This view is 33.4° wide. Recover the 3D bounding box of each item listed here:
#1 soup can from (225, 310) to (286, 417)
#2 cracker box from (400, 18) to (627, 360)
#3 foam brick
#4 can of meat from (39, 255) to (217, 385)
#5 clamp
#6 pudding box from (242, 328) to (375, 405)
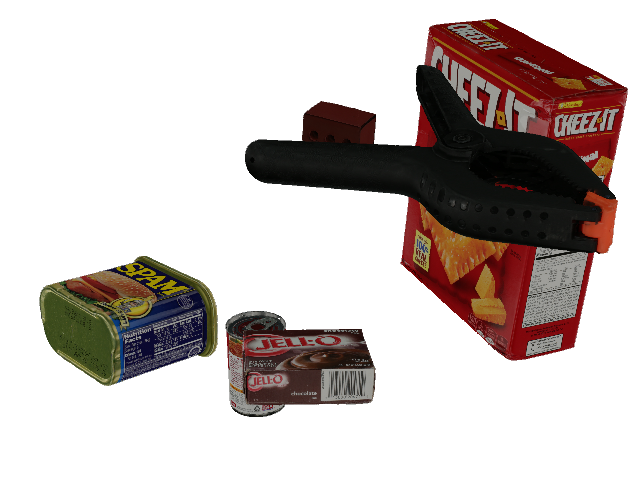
[{"bbox_3d":[-0.072,0.140,1.212,0.068,0.102,0.068,0,23,0],"label":"soup can"},{"bbox_3d":[0.136,-0.041,0.814,0.072,0.214,0.164,-11,32,-24],"label":"cracker box"},{"bbox_3d":[0.022,-0.130,1.294,0.078,0.053,0.051,15,32,21],"label":"foam brick"},{"bbox_3d":[-0.136,0.055,0.750,0.083,0.057,0.102,-16,26,-40],"label":"can of meat"},{"bbox_3d":[0.070,-0.041,0.611,0.164,0.036,0.210,-25,39,-29],"label":"clamp"},{"bbox_3d":[-0.013,0.110,0.945,0.113,0.039,0.090,2,18,-6],"label":"pudding box"}]
